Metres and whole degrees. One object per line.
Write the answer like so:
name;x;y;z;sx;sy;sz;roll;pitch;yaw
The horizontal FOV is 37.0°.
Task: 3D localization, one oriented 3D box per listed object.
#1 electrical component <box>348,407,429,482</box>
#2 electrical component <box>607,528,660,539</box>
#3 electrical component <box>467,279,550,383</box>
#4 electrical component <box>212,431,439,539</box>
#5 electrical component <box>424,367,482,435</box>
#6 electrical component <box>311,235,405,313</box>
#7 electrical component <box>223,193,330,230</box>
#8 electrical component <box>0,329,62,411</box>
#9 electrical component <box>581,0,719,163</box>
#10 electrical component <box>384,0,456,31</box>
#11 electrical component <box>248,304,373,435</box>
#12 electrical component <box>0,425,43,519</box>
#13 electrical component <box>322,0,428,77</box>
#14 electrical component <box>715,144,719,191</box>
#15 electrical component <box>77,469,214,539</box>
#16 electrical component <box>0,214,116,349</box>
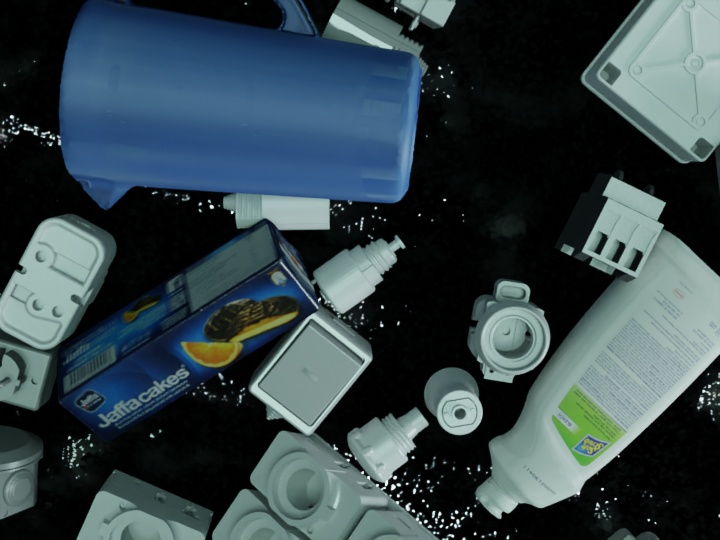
electrical component;0.025;0.133;0.849;0.062;0.048;0.048;-36;96;-3
electrical component;0.234;0.249;0.859;0.058;0.057;0.078;-42;96;4
electrical component;0.115;0.050;0.834;0.058;0.057;0.078;9;96;-2
electrical component;-0.014;0.216;0.802;0.186;0.060;0.105;36;96;30
electrical component;0.074;0.104;0.835;0.044;0.065;0.044;0;97;-1
electrical component;0.000;0.000;0.835;0.078;0.040;0.040;-35;96;3
electrical component;-0.064;-0.052;0.826;0.081;0.043;0.043;-1;97;-1
electrical component;-0.272;0.077;0.820;0.066;0.076;0.047;17;96;-3
electrical component;0.245;-0.154;0.813;0.109;0.056;0.108;38;94;-5
electrical component;0.045;-0.215;0.809;0.055;0.048;0.066;27;96;-12
electrical component;-0.042;0.081;0.833;0.062;0.061;0.096;39;95;-5
electrical component;-0.286;0.154;0.829;0.080;0.080;0.051;5;102;-2
electrical component;0.014;-0.169;0.814;0.081;0.043;0.043;28;95;-4
electrical component;0.300;-0.054;0.806;0.048;0.100;0.099;-7;97;13
electrical component;-0.189;0.249;0.849;0.089;0.061;0.150;24;96;-4
electrical component;-0.230;0.007;0.822;0.054;0.059;0.095;29;95;-4
